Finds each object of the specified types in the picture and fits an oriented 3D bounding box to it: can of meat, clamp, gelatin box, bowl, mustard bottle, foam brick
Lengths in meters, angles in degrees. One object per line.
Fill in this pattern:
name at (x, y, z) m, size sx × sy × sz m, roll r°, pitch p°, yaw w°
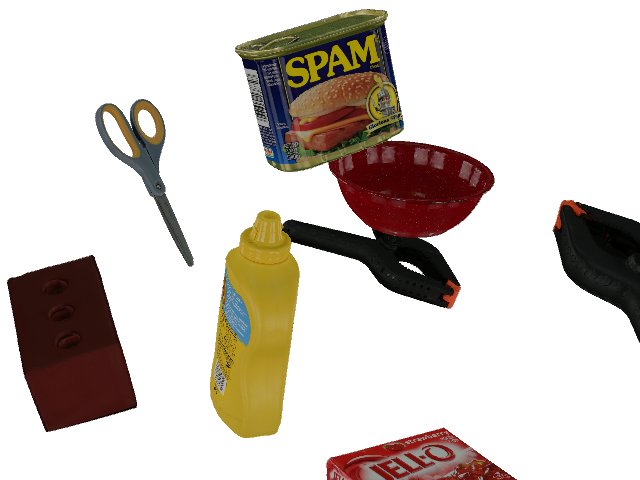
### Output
can of meat at (0.003, -0.101, 0.719) m, size 0.102 × 0.084 × 0.058 m, roll -21°, pitch 21°, yaw -21°
clamp at (0.068, 0.012, 1.244) m, size 0.164 × 0.036 × 0.210 m, roll -23°, pitch 53°, yaw -40°
gelatin box at (0.058, 0.141, 0.603) m, size 0.089 × 0.030 × 0.073 m, roll -7°, pitch 22°, yaw -33°
bowl at (0.087, -0.046, 1.045) m, size 0.162 × 0.055 × 0.162 m, roll 4°, pitch 24°, yaw -2°
clamp at (0.232, 0.029, 0.727) m, size 0.120 × 0.039 × 0.172 m, roll -7°, pitch 44°, yaw -28°
mustard bottle at (-0.053, 0.062, 0.882) m, size 0.058 × 0.192 × 0.096 m, roll -3°, pitch 32°, yaw -19°
foam brick at (-0.139, 0.057, 0.596) m, size 0.053 × 0.051 × 0.078 m, roll -16°, pitch 43°, yaw -13°

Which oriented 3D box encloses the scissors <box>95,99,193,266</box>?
scissors at (-0.180, -0.076, 1.209) m, size 0.016 × 0.201 × 0.096 m, roll -20°, pitch 22°, yaw 42°
